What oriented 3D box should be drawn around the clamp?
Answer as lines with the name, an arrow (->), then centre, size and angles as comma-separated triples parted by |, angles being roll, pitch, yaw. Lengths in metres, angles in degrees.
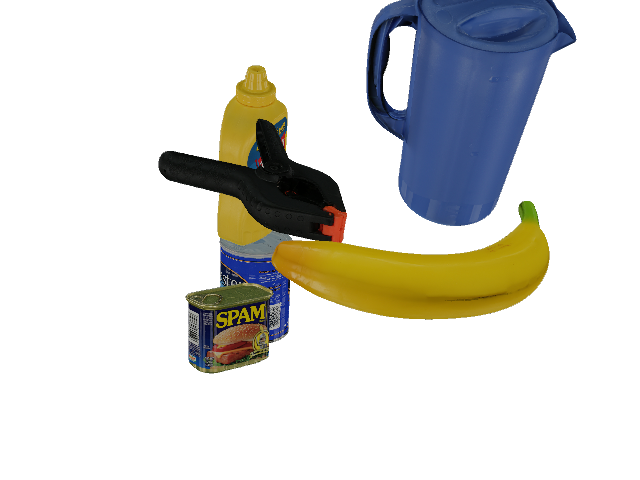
clamp -> -0.051, -0.046, 0.877 | 0.120, 0.039, 0.172 | -23, 41, -26

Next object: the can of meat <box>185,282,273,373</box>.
can of meat -> -0.107, 0.102, 1.251 | 0.101, 0.084, 0.058 | -9, 19, -37

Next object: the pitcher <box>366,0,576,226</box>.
pitcher -> 0.134, -0.134, 1.054 | 0.144, 0.243, 0.149 | -30, 57, -31

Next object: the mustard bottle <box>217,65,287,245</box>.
mustard bottle -> -0.071, -0.095, 1.130 | 0.058, 0.192, 0.096 | 22, 39, 23

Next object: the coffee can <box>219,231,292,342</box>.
coffee can -> -0.093, 0.063, 1.523 | 0.103, 0.140, 0.103 | 2, 22, -1

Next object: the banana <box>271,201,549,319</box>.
banana -> 0.068, 0.017, 0.618 | 0.197, 0.037, 0.070 | -8, 38, -34
